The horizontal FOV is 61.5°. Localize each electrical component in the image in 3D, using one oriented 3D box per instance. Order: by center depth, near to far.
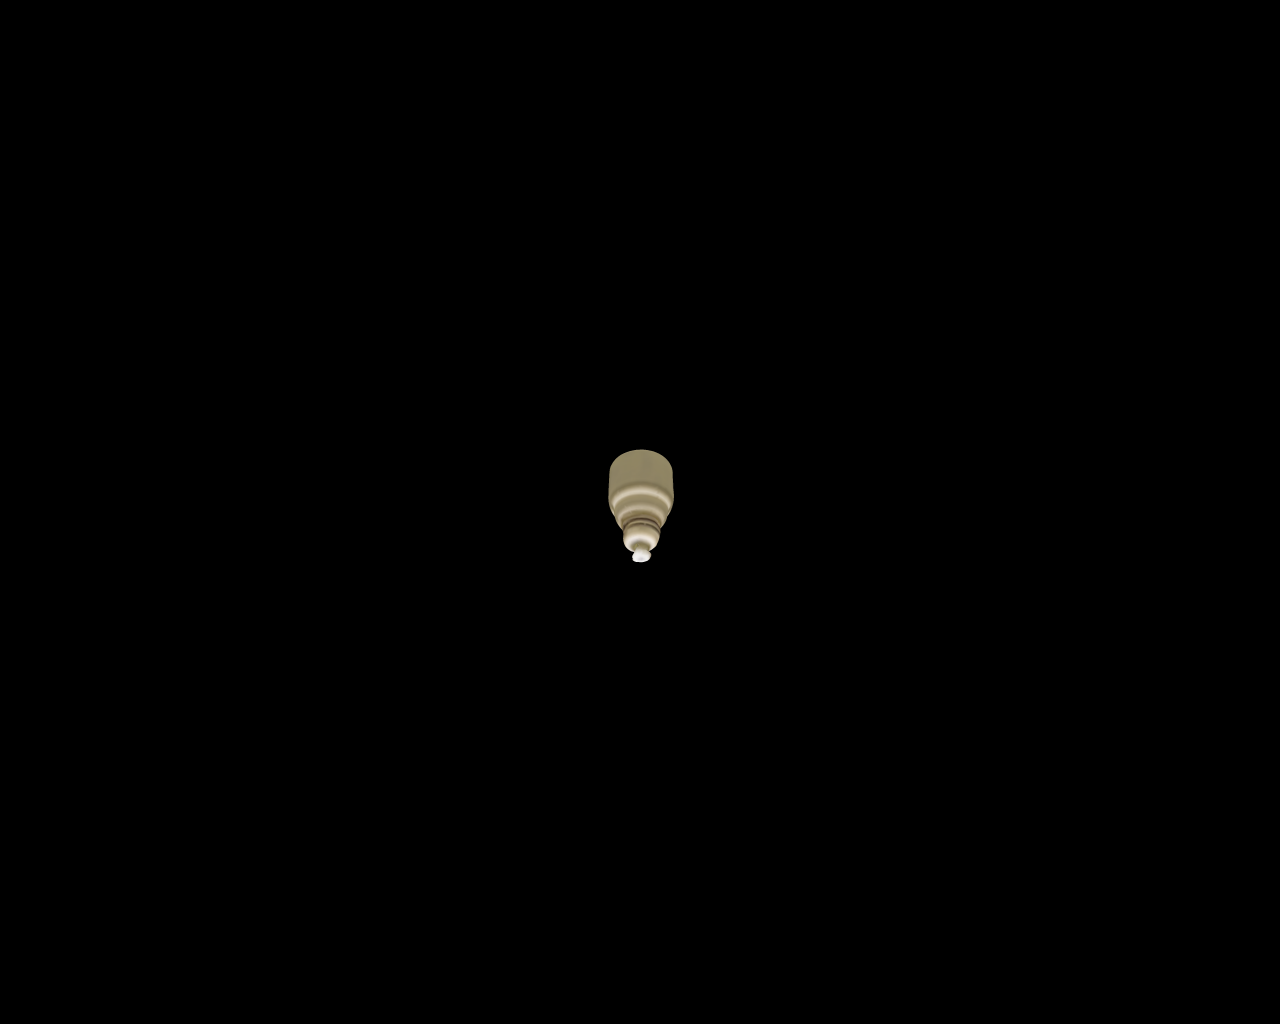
[{"bbox_3d":[0.001,-0.003,0.650,0.040,0.078,0.040,0,-40,0],"label":"electrical component"}]
